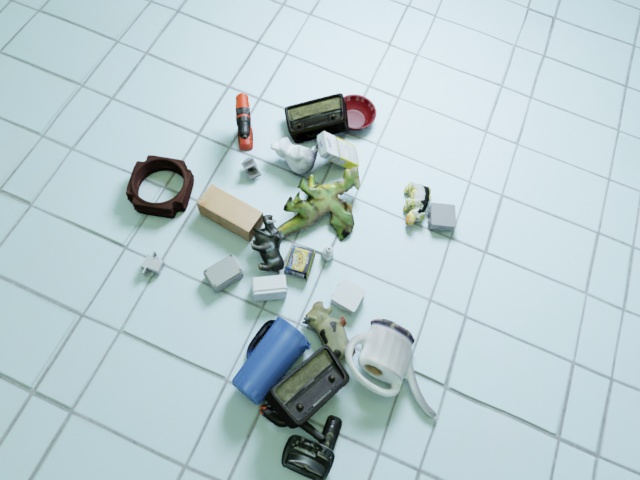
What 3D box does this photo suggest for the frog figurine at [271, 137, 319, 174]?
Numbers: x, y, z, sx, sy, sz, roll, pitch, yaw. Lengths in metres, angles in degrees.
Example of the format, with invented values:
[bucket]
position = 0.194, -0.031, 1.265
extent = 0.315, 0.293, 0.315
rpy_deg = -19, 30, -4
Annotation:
[frog figurine]
position = -0.098, -0.302, 1.840
extent = 0.159, 0.122, 0.138
rpy_deg = 6, 4, -22

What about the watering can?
[watering can]
position = 0.234, 0.382, 1.583
extent = 0.346, 0.229, 0.102
rpy_deg = 32, -32, -11

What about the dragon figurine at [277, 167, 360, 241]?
[dragon figurine]
position = 0.005, -0.090, 1.784
extent = 0.243, 0.413, 0.121
rpy_deg = 30, -7, 2
